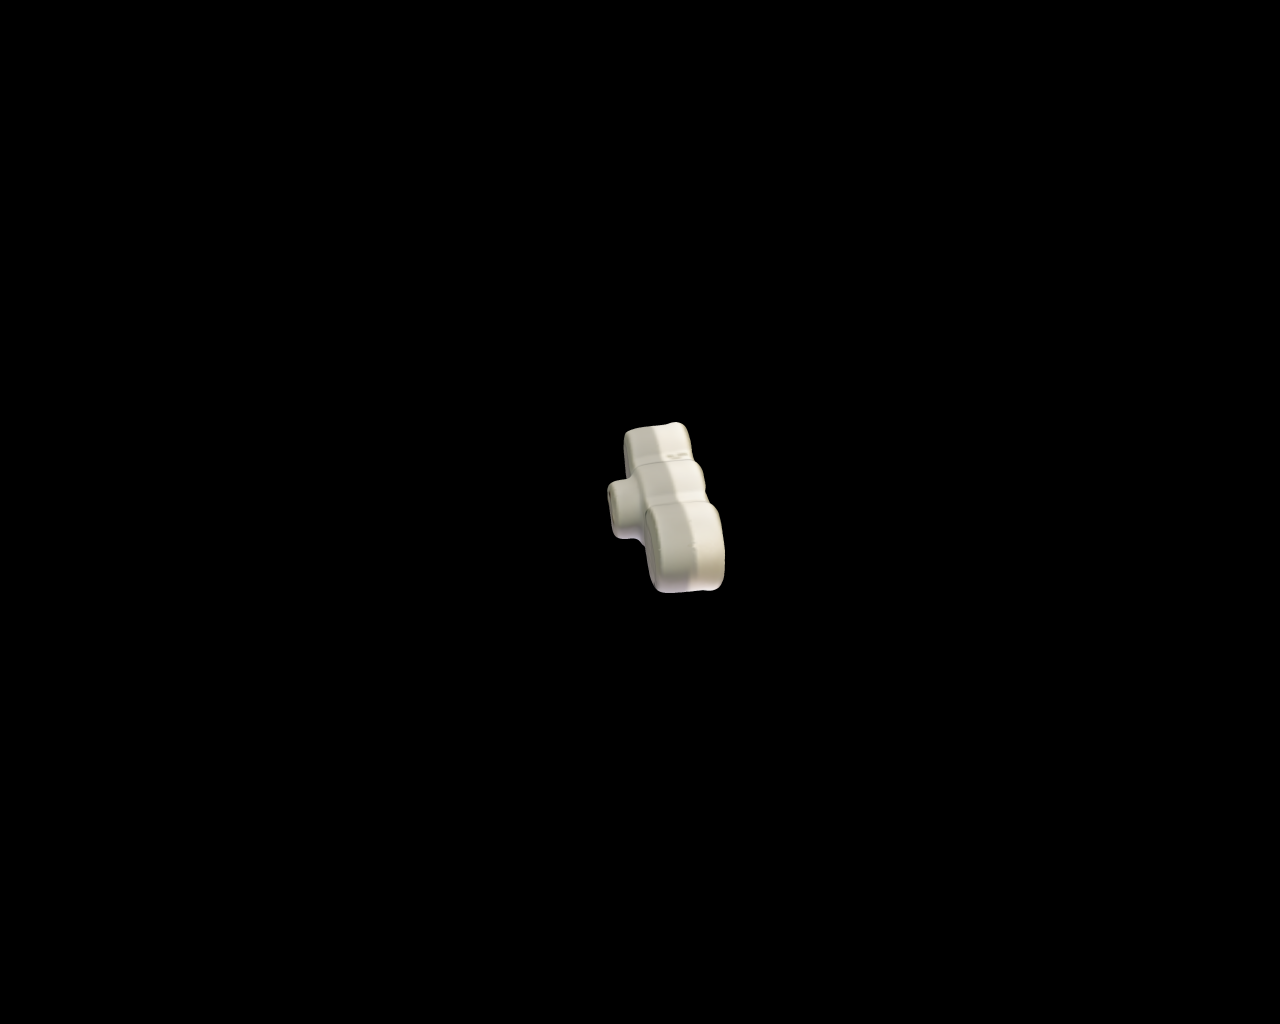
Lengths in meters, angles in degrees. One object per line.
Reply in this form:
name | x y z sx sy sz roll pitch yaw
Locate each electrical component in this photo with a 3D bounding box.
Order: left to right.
electrical component | 0.001 -0.003 0.650 0.074 0.052 0.138 -6 37 -7
